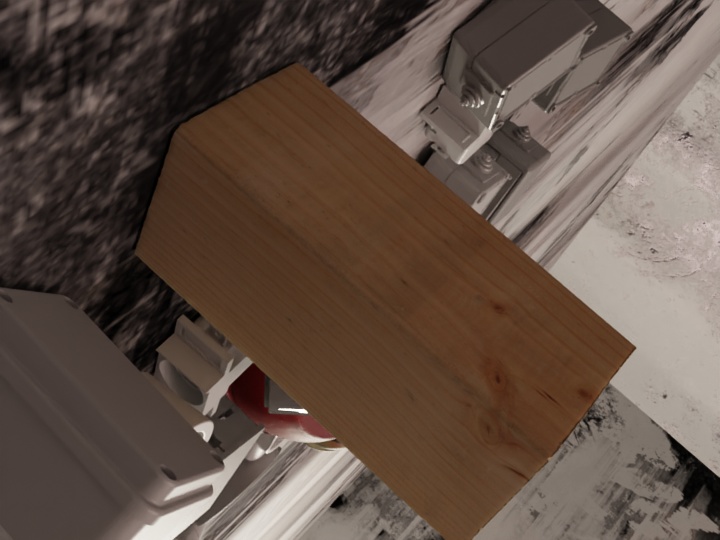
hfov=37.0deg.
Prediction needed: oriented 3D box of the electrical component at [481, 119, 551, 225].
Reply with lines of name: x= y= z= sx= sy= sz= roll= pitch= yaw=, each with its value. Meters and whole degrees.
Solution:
electrical component: x=0.124 y=-0.092 z=0.980 sx=0.061 sy=0.062 sz=0.096 roll=-36 pitch=163 yaw=-51

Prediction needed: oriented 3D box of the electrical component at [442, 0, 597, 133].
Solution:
electrical component: x=0.096 y=-0.143 z=0.711 sx=0.096 sy=0.061 sz=0.061 roll=-38 pitch=167 yaw=-15

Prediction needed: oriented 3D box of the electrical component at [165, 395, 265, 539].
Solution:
electrical component: x=-0.161 y=0.161 z=0.740 sx=0.186 sy=0.060 sz=0.105 roll=-34 pitch=162 yaw=-54

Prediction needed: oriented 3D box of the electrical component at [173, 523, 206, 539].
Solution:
electrical component: x=-0.181 y=0.258 z=0.976 sx=0.059 sy=0.054 sz=0.095 roll=-69 pitch=-177 yaw=-67

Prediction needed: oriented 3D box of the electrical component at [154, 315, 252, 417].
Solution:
electrical component: x=-0.095 y=0.054 z=0.681 sx=0.064 sy=0.042 sz=0.081 roll=-46 pitch=170 yaw=-33

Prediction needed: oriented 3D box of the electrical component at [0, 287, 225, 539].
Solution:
electrical component: x=-0.117 y=0.064 z=0.432 sx=0.057 sy=0.113 sz=0.078 roll=-46 pitch=170 yaw=4

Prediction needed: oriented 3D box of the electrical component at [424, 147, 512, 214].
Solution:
electrical component: x=0.073 y=-0.064 z=0.877 sx=0.062 sy=0.061 sz=0.096 roll=-34 pitch=163 yaw=-53

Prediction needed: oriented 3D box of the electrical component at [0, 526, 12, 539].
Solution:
electrical component: x=-0.160 y=0.106 z=0.503 sx=0.057 sy=0.078 sz=0.113 roll=-49 pitch=170 yaw=19

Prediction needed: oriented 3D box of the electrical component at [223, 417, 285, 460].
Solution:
electrical component: x=-0.080 y=0.112 z=0.897 sx=0.054 sy=0.059 sz=0.095 roll=-38 pitch=165 yaw=-46

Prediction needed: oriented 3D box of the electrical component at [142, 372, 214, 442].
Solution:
electrical component: x=-0.144 y=0.107 z=0.616 sx=0.108 sy=0.060 sz=0.108 roll=-46 pitch=169 yaw=-11

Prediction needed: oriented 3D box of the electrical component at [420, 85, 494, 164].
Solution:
electrical component: x=0.080 y=-0.114 z=0.784 sx=0.081 sy=0.042 sz=0.063 roll=-42 pitch=169 yaw=-29

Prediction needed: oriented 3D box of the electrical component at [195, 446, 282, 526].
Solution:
electrical component: x=-0.121 y=0.179 z=0.955 sx=0.099 sy=0.064 sz=0.099 roll=-46 pitch=169 yaw=-11

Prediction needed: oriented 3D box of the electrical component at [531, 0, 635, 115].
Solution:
electrical component: x=0.157 y=-0.173 z=0.849 sx=0.096 sy=0.061 sz=0.061 roll=-32 pitch=160 yaw=-39
